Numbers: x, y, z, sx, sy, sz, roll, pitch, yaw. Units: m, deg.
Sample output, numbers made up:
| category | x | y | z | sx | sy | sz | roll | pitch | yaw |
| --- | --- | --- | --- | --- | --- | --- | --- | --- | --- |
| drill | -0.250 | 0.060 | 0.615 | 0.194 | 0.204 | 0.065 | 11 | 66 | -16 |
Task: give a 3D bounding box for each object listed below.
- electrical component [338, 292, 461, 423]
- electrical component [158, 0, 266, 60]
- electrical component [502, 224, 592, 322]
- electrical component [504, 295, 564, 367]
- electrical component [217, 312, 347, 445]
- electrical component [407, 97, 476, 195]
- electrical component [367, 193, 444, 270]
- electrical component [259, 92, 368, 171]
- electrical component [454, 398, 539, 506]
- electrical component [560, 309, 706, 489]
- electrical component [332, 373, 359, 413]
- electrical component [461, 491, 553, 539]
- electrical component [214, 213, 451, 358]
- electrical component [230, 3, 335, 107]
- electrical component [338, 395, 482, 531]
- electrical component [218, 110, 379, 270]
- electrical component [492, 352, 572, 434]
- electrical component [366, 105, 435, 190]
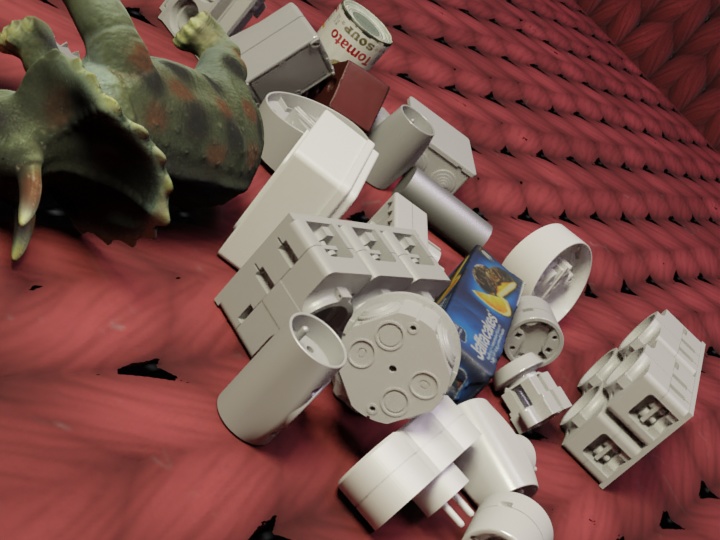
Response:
| category | x | y | z | sx | sy | sz | roll | pitch | yaw |
| --- | --- | --- | --- | --- | --- | --- | --- | --- | --- |
| electrical component | 0.024 | 0.057 | 0.700 | 0.080 | 0.080 | 0.051 | 43 | 14 | -1 |
| electrical component | -0.122 | -0.261 | 1.005 | 0.078 | 0.121 | 0.063 | 53 | 24 | 20 |
| electrical component | 0.188 | 0.005 | 1.080 | 0.099 | 0.099 | 0.064 | 6 | 37 | -52 |
| electrical component | 0.159 | 0.056 | 1.004 | 0.055 | 0.055 | 0.047 | 35 | 23 | -17 |
| electrical component | -0.042 | 0.062 | 0.672 | 0.044 | 0.077 | 0.079 | 44 | 25 | 3 |
| electrical component | 0.075 | -0.131 | 1.178 | 0.100 | 0.048 | 0.099 | 33 | 27 | -20 |
| electrical component | 0.046 | -0.014 | 0.955 | 0.076 | 0.047 | 0.083 | 35 | 26 | -17 |
| electrical component | -0.049 | -0.119 | 0.959 | 0.099 | 0.064 | 0.099 | 34 | 27 | -20 |
| electrical component | 0.105 | 0.140 | 0.803 | 0.079 | 0.044 | 0.077 | 13 | 39 | -47 |
| electrical component | 0.254 | 0.110 | 0.996 | 0.060 | 0.105 | 0.186 | 45 | 25 | 4 |
| electrical component | 0.011 | 0.068 | 0.758 | 0.043 | 0.062 | 0.043 | 34 | 27 | -20 |
| electrical component | 0.096 | 0.183 | 0.715 | 0.055 | 0.055 | 0.047 | 46 | 29 | 6 |
| electrical component | -0.013 | 0.018 | 0.768 | 0.150 | 0.089 | 0.061 | 4 | 45 | -53 |
| electrical component | -0.083 | -0.193 | 0.999 | 0.061 | 0.096 | 0.061 | 57 | -1 | 26 |
| electrical component | 0.047 | 0.138 | 0.713 | 0.073 | 0.052 | 0.138 | 48 | 26 | 11 |
| electrical component | -0.045 | -0.052 | 0.810 | 0.056 | 0.108 | 0.108 | 37 | 26 | -7 |
| electrical component | 0.144 | 0.104 | 0.918 | 0.066 | 0.048 | 0.055 | -5 | 61 | -58 |
| electrical component | 0.023 | -0.135 | 1.073 | 0.079 | 0.077 | 0.043 | 51 | 27 | 16 |
